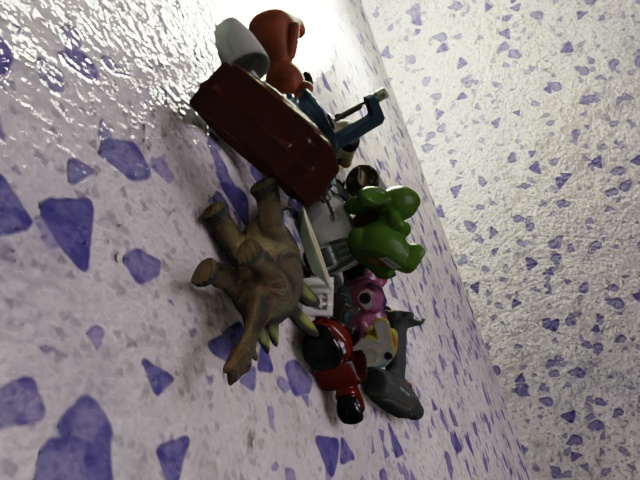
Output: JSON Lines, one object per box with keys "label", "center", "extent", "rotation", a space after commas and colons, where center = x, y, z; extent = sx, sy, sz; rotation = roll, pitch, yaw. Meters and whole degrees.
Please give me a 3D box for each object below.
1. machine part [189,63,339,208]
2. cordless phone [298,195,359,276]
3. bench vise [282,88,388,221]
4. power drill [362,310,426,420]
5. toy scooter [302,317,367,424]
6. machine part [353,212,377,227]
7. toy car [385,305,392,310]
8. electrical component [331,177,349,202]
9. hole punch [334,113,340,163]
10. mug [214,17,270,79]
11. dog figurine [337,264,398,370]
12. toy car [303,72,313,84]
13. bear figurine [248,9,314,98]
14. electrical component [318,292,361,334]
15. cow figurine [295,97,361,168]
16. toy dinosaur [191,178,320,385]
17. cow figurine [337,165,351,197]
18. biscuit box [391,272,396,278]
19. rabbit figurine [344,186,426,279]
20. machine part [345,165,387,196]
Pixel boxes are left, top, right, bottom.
{"label": "machine part", "center": [-0.072, -0.146, 0.766], "extent": [0.201, 0.087, 0.201], "rotation": [41, -2, 11]}
{"label": "cordless phone", "center": [-0.002, -0.004, 0.978], "extent": [0.184, 0.089, 0.146], "rotation": [-15, 85, -66]}
{"label": "bench vise", "center": [0.021, -0.178, 0.940], "extent": [0.223, 0.241, 0.129], "rotation": [61, -4, -25]}
{"label": "power drill", "center": [0.164, 0.254, 1.101], "extent": [0.231, 0.086, 0.207], "rotation": [32, 66, -51]}
{"label": "toy scooter", "center": [0.032, 0.192, 0.871], "extent": [0.183, 0.075, 0.135], "rotation": [66, 20, -15]}
{"label": "machine part", "center": [0.110, -0.018, 1.154], "extent": [0.056, 0.179, 0.179], "rotation": [38, 10, 21]}
{"label": "toy car", "center": [0.121, 0.107, 1.224], "extent": [0.073, 0.056, 0.202], "rotation": [53, 25, -52]}
{"label": "electrical component", "center": [0.010, -0.106, 1.089], "extent": [0.119, 0.048, 0.075], "rotation": [24, 52, -56]}
{"label": "hole punch", "center": [0.013, -0.222, 1.263], "extent": [0.115, 0.092, 0.142], "rotation": [117, -46, -75]}
{"label": "mug", "center": [-0.139, -0.341, 0.968], "extent": [0.109, 0.081, 0.107], "rotation": [10, 51, -62]}
{"label": "dog figurine", "center": [0.090, 0.133, 1.042], "extent": [0.191, 0.108, 0.219], "rotation": [66, 17, -3]}
{"label": "toy car", "center": [-0.038, -0.283, 1.181], "extent": [0.089, 0.053, 0.202], "rotation": [-21, 86, -26]}
{"label": "bear figurine", "center": [-0.075, -0.366, 1.106], "extent": [0.132, 0.120, 0.195], "rotation": [-15, 86, -74]}
{"label": "electrical component", "center": [0.022, 0.124, 0.929], "extent": [0.021, 0.094, 0.063], "rotation": [3, 104, -72]}
{"label": "cow figurine", "center": [-0.009, -0.212, 1.072], "extent": [0.195, 0.127, 0.085], "rotation": [2, 55, -23]}
{"label": "toy dinosaur", "center": [-0.074, 0.025, 0.738], "extent": [0.472, 0.105, 0.198], "rotation": [-86, 156, -57]}
{"label": "cow figurine", "center": [0.032, -0.124, 1.207], "extent": [0.167, 0.068, 0.098], "rotation": [32, 46, -54]}
{"label": "biscuit box", "center": [0.130, 0.004, 1.344], "extent": [0.062, 0.059, 0.202], "rotation": [28, 44, -61]}
{"label": "rabbit figurine", "center": [0.120, -0.034, 1.006], "extent": [0.159, 0.121, 0.170], "rotation": [31, 64, -11]}
{"label": "machine part", "center": [0.113, -0.106, 1.206], "extent": [0.243, 0.079, 0.079], "rotation": [34, 38, -70]}
